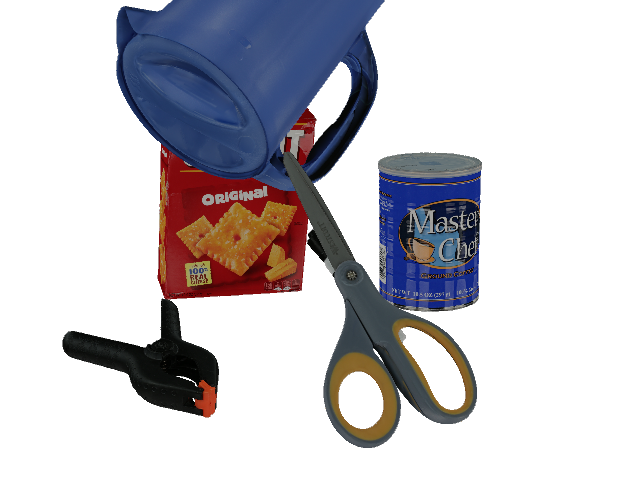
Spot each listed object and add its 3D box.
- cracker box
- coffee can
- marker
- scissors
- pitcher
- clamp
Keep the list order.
[{"bbox_3d":[-0.096,-0.044,1.197,0.164,0.214,0.072,-2,23,-17],"label":"cracker box"},{"bbox_3d":[0.109,-0.011,1.071,0.103,0.140,0.103,-1,14,0],"label":"coffee can"},{"bbox_3d":[0.028,0.038,0.887,0.020,0.121,0.020,-33,-18,-12],"label":"marker"},{"bbox_3d":[0.009,0.040,0.640,0.096,0.202,0.016,-38,-20,-16],"label":"scissors"},{"bbox_3d":[-0.025,-0.163,0.814,0.145,0.242,0.149,20,-33,28],"label":"pitcher"},{"bbox_3d":[-0.142,0.105,0.983,0.172,0.039,0.120,26,42,34],"label":"clamp"}]
